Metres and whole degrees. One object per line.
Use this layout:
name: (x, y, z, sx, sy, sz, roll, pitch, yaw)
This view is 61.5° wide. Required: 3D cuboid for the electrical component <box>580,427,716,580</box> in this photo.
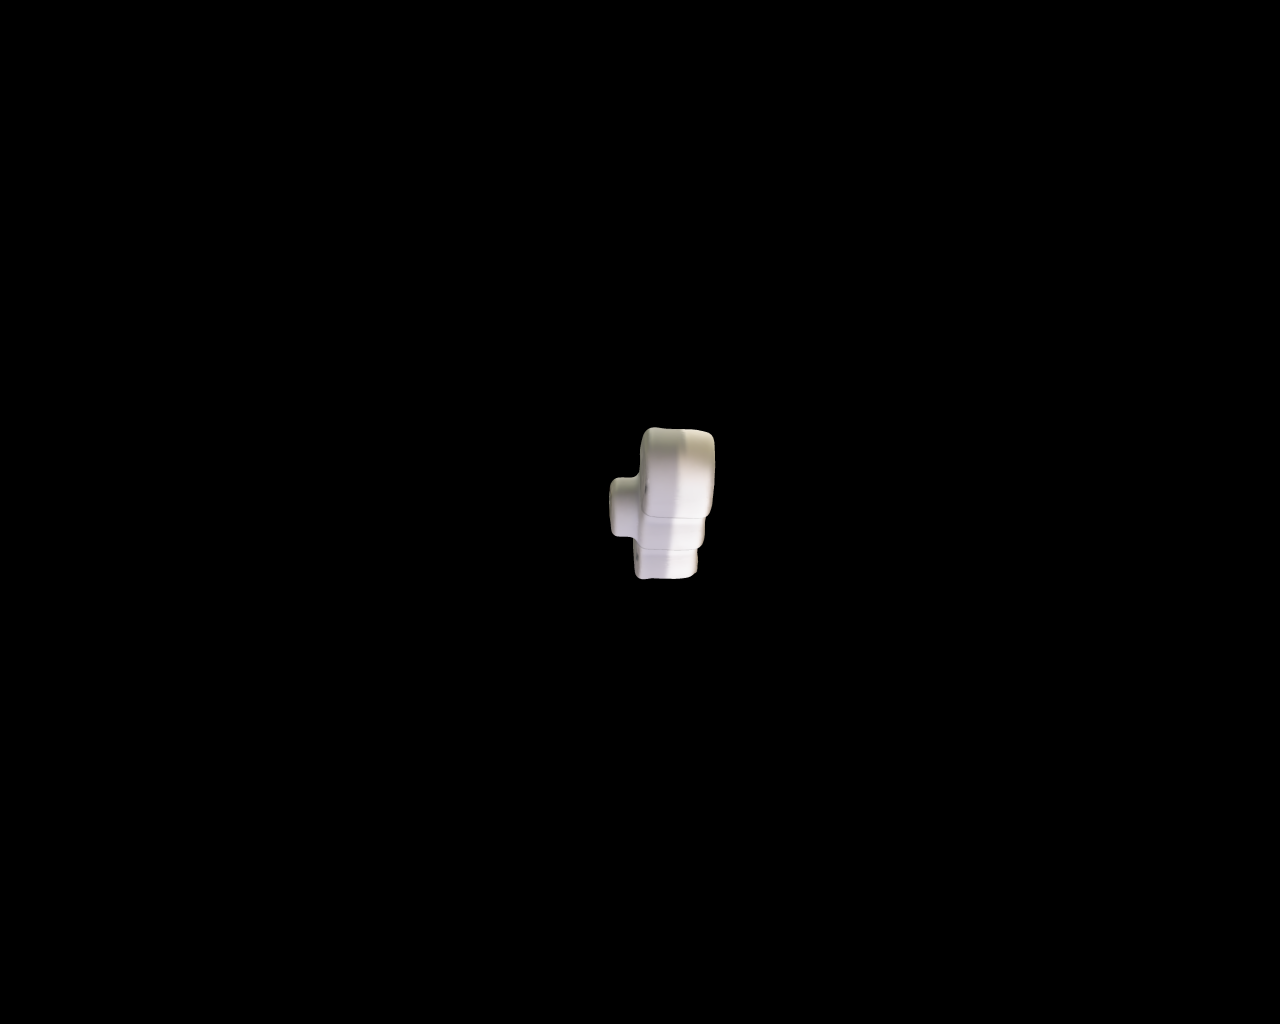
electrical component: (0.001, -0.003, 0.650, 0.074, 0.052, 0.138, 2, -27, -3)
